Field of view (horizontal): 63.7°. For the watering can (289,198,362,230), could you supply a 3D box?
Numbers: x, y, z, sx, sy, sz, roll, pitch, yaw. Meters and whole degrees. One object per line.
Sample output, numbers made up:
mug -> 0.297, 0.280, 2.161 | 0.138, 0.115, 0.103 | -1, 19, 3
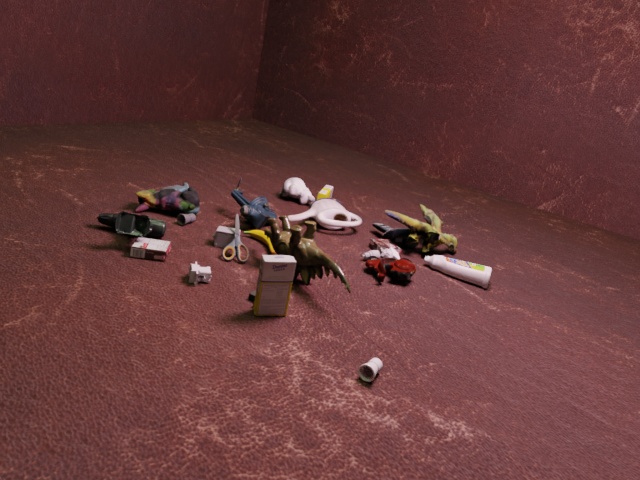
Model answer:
watering can -> 0.007, -0.111, 2.213 | 0.347, 0.102, 0.228 | 5, 21, -17

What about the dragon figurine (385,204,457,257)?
dragon figurine -> 0.435, -0.061, 2.146 | 0.407, 0.120, 0.248 | 38, 31, -14

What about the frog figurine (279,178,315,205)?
frog figurine -> -0.098, -0.235, 2.464 | 0.160, 0.123, 0.136 | 13, -3, 40
